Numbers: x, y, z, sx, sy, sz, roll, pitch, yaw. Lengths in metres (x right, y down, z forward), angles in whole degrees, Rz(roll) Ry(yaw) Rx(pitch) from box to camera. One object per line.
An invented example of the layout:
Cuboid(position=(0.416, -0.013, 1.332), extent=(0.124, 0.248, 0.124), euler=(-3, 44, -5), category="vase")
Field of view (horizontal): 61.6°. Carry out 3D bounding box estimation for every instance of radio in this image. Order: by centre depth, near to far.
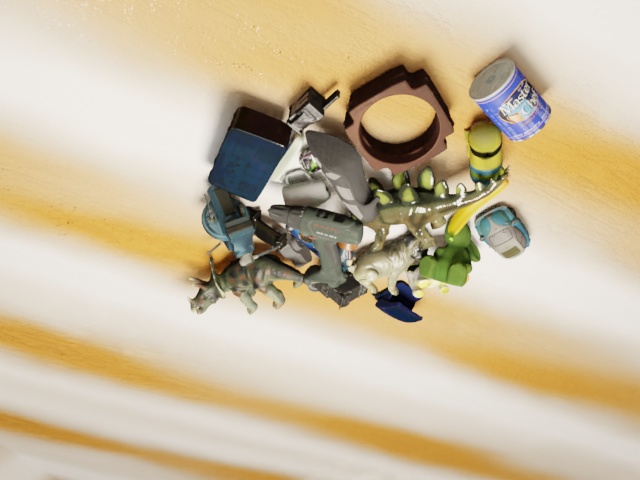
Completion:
Cuboid(position=(-0.164, -0.189, 1.219), extent=(0.131, 0.073, 0.229), euler=(21, 144, -14), category="radio")

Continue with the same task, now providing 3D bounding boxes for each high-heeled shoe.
Cuboid(position=(0.047, -0.142, 1.222), extent=(0.248, 0.086, 0.145), euler=(47, 162, -3), category="high-heeled shoe")

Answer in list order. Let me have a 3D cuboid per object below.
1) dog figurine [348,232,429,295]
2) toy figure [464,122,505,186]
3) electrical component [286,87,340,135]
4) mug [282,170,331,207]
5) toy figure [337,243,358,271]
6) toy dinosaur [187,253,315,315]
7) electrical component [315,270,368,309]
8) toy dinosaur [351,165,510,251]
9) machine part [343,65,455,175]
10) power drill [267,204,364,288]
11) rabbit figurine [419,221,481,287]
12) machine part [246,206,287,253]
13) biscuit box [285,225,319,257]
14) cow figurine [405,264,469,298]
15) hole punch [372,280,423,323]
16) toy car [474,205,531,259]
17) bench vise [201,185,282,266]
Cuboid(position=(0.183, 0.038, 1.426), extent=(0.172, 0.121, 0.190), euler=(6, 130, -28), category="dog figurine")
Cuboid(position=(0.375, -0.183, 1.206), extent=(0.082, 0.089, 0.179), euler=(-11, 130, 3), category="toy figure")
Cuboid(position=(-0.015, -0.286, 1.145), extent=(0.047, 0.075, 0.119), euler=(36, 130, -27), category="electrical component")
Cuboid(position=(-0.032, -0.120, 1.313), extent=(0.107, 0.081, 0.109), euler=(-17, 94, 13), category="mug")
Cuboid(position=(0.063, 0.016, 1.363), extent=(0.064, 0.058, 0.154), euler=(23, 132, 7), category="toy figure")
Cuboid(position=(-0.181, 0.098, 1.474), extent=(0.405, 0.131, 0.192), euler=(-22, 126, 26), category="toy dinosaur")
Cuboid(position=(0.053, 0.113, 1.482), extent=(0.134, 0.115, 0.058), euler=(40, 138, 27), category="electrical component")
Cuboid(position=(0.226, -0.077, 1.285), extent=(0.472, 0.105, 0.198), euler=(-11, 131, 27), category="toy dinosaur")
Cuboid(position=(0.168, -0.255, 1.155), extent=(0.201, 0.087, 0.200), euler=(-24, 127, 27), category="machine part")
Cuboid(position=(-0.010, 0.010, 1.302), extent=(0.232, 0.086, 0.207), euler=(6, 121, 13), category="power drill")
Cuboid(position=(0.355, 0.032, 1.381), extent=(0.121, 0.170, 0.159), euler=(14, 178, 42), category="rabbit figurine")
Cuboid(position=(-0.146, -0.026, 1.394), extent=(0.139, 0.039, 0.084), euler=(36, 129, 17), category="machine part")
Cuboid(position=(-0.003, -0.004, 1.423), extent=(0.063, 0.059, 0.202), euler=(-31, 125, 27), category="biscuit box")
Cuboid(position=(0.324, 0.098, 1.489), extent=(0.167, 0.098, 0.068), euler=(-6, 132, -16), category="cow figurine")
Cuboid(position=(0.233, 0.196, 1.583), extent=(0.142, 0.092, 0.116), euler=(30, 133, -27), category="hole punch")
Cuboid(position=(0.470, -0.003, 1.363), extent=(0.109, 0.103, 0.161), euler=(-30, 123, 30), category="toy car")
Cuboid(position=(-0.221, -0.021, 1.357), extent=(0.223, 0.129, 0.240), euler=(53, 158, 9), category="bench vise")
